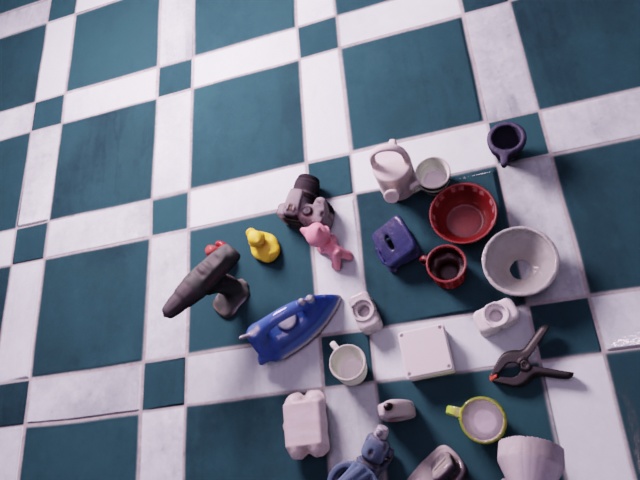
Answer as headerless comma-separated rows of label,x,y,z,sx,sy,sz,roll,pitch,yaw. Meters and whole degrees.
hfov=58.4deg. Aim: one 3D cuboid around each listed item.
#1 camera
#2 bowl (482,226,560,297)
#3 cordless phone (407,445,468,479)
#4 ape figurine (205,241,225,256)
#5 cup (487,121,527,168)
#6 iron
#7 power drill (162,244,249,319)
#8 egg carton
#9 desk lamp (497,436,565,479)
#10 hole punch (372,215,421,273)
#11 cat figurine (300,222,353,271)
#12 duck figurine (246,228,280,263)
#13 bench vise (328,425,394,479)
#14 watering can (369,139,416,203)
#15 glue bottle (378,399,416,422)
camera,-0.034,-0.107,1.520,0.142,0.101,0.137,9,72,21
bowl,0.456,0.058,1.308,0.167,0.075,0.167,-6,67,16
cordless phone,0.225,0.486,1.151,0.094,0.185,0.147,40,85,27
ape figurine,-0.278,0.038,1.548,0.076,0.092,0.078,27,80,26
cup,0.457,-0.218,1.406,0.091,0.095,0.118,4,70,20
iron,-0.074,0.191,1.392,0.258,0.142,0.118,-35,63,3
power drill,-0.271,0.125,1.445,0.075,0.209,0.230,34,83,27
egg carton,-0.031,0.427,1.324,0.107,0.069,0.150,-13,66,13
desk lamp,0.395,0.481,1.081,0.117,0.214,0.203,2,70,19
hole punch,0.183,0.010,1.407,0.101,0.091,0.108,-29,63,5
cat figurine,0.013,0.005,1.450,0.067,0.118,0.127,-45,63,-3
duck figurine,-0.158,0.008,1.524,0.077,0.086,0.104,-43,63,-2
bench vise,0.070,0.481,1.184,0.121,0.220,0.207,4,70,20
watering can,0.182,-0.175,1.423,0.101,0.194,0.172,-25,63,8
glue bottle,0.157,0.364,1.229,0.078,0.173,0.037,-17,65,11
